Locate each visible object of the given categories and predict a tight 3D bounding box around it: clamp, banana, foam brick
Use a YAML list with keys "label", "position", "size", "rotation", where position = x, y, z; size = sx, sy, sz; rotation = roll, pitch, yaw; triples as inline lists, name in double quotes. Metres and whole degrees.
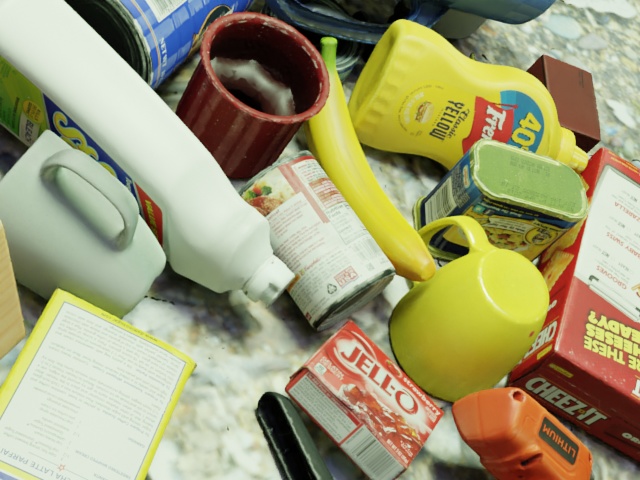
- label: "clamp"
  position: [-0.003, 0.177, 0.611]
  size: [0.171, 0.039, 0.120]
  rotation: [44, 45, 7]
- label: "banana"
  position: [0.026, -0.046, 0.757]
  size: [0.037, 0.070, 0.198]
  rotation: [-17, 68, -16]
- label: "foam brick"
  position: [0.198, -0.106, 0.900]
  size: [0.053, 0.051, 0.078]
  rotation: [17, 53, -19]

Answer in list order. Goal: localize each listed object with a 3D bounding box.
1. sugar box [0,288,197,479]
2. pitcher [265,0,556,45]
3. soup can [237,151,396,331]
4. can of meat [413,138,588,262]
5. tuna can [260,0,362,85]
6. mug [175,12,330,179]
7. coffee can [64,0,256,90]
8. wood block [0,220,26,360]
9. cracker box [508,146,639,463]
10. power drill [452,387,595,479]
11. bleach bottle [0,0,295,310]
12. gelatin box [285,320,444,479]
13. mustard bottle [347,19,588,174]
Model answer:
- label: "sugar box"
  position: [-0.142, 0.121, 0.572]
  size: [0.093, 0.048, 0.176]
  rotation: [28, 54, -8]
- label: "pitcher"
  position: [0.071, -0.235, 0.808]
  size: [0.242, 0.149, 0.145]
  rotation: [12, 52, -28]
- label: "soup can"
  position: [-0.005, 0.001, 0.710]
  size: [0.068, 0.069, 0.102]
  rotation: [-27, 75, -38]
- label: "can of meat"
  position: [0.133, -0.023, 0.790]
  size: [0.102, 0.084, 0.057]
  rotation: [14, 54, -20]
- label: "tuna can"
  position: [-0.011, -0.155, 0.832]
  size: [0.086, 0.034, 0.086]
  rotation: [14, 54, -20]
- label: "mug"
  position: [-0.045, -0.103, 0.746]
  size: [0.093, 0.082, 0.117]
  rotation: [39, 50, 0]
- label: "coffee can"
  position: [-0.118, -0.167, 0.736]
  size: [0.103, 0.103, 0.140]
  rotation: [39, 50, 0]
- label: "wood block"
  position: [-0.247, 0.065, 0.505]
  size: [0.090, 0.091, 0.205]
  rotation: [23, 46, 21]
- label: "cracker box"
  position: [0.245, 0.055, 0.808]
  size: [0.164, 0.072, 0.213]
  rotation: [30, 51, -7]
- label: "power drill"
  position: [0.107, 0.185, 0.623]
  size: [0.184, 0.057, 0.187]
  rotation: [43, 44, -34]
- label: "bleach bottle"
  position: [-0.115, -0.054, 0.662]
  size: [0.251, 0.103, 0.068]
  rotation: [41, 57, 3]
- label: "gelatin box"
  position: [0.029, 0.101, 0.673]
  size: [0.089, 0.030, 0.073]
  rotation: [46, 31, 4]
- label: "mustard bottle"
  position: [0.122, -0.091, 0.820]
  size: [0.191, 0.096, 0.058]
  rotation: [19, 29, -18]
